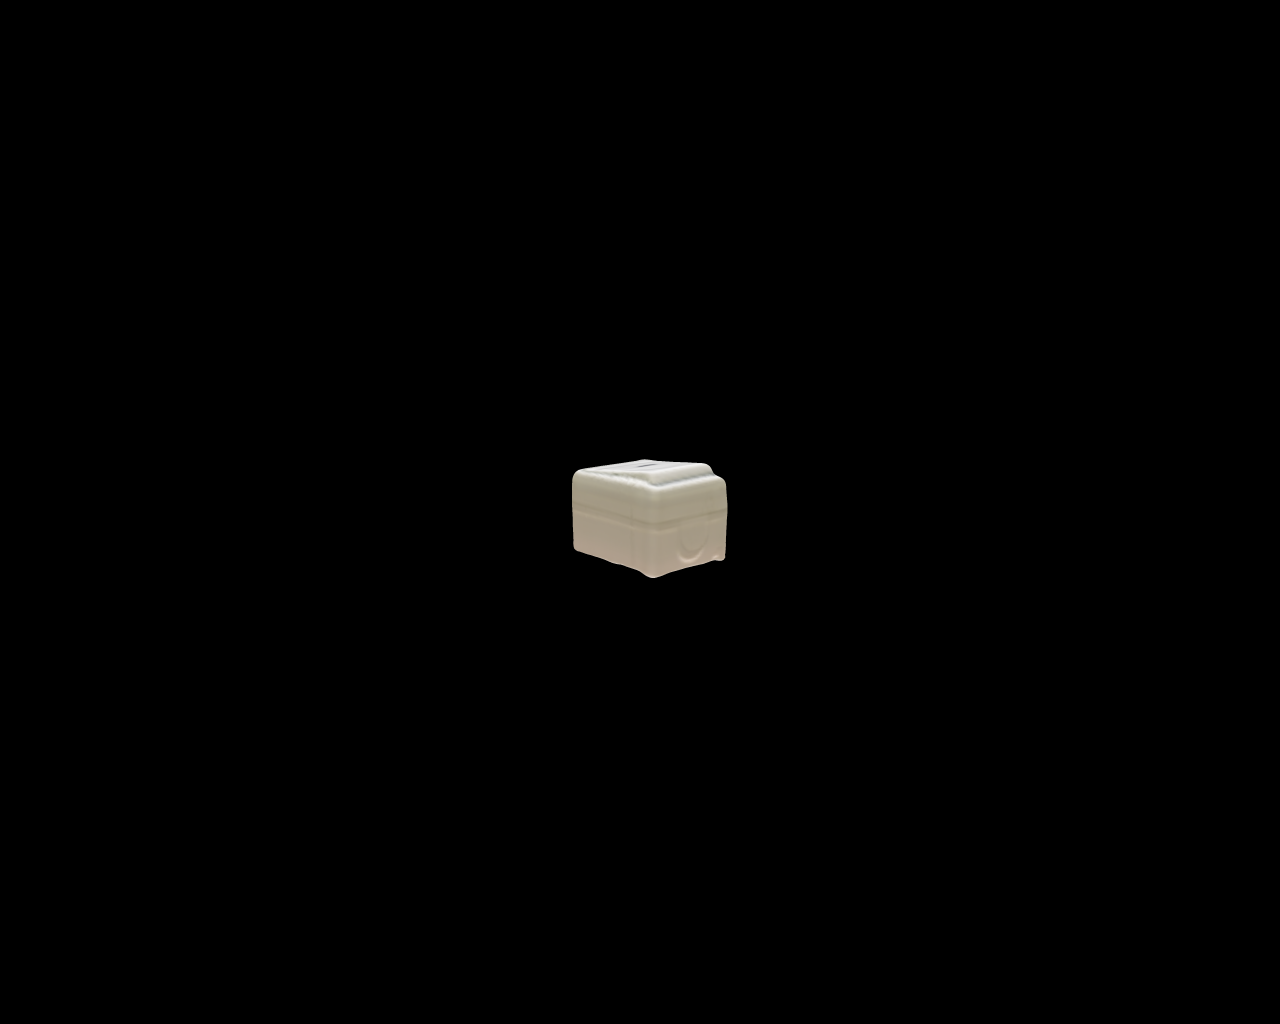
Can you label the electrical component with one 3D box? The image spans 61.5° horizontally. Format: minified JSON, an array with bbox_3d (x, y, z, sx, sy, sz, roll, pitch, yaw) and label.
[{"bbox_3d":[0.001,-0.003,0.650,0.062,0.061,0.096,-11,17,-38],"label":"electrical component"}]
